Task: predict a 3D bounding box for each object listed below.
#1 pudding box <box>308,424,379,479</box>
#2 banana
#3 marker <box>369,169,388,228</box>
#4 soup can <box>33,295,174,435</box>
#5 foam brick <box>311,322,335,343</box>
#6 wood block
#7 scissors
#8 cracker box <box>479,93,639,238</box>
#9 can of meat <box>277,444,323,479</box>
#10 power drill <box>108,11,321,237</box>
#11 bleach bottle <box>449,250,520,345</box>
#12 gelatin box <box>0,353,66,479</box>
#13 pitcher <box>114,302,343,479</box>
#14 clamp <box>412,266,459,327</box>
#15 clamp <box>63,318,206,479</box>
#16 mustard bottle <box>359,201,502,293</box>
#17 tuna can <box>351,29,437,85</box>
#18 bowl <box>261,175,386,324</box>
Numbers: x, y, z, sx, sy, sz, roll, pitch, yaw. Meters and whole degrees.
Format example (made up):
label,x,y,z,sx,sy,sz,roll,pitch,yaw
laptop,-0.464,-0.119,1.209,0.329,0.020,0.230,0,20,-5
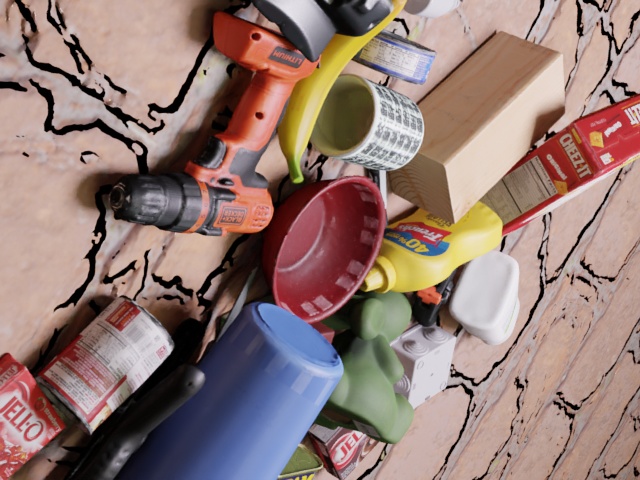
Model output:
label,x,y,z,sx,sy,sz,roll,pitch,yaw
pudding box,0.042,0.226,1.300,0.113,0.039,0.090,-45,142,-22
banana,0.009,-0.148,0.951,0.037,0.070,0.198,-6,132,-53
marker,0.062,-0.059,1.139,0.020,0.020,0.121,-36,138,-32
soup can,-0.181,0.104,0.901,0.102,0.069,0.068,-46,143,-21
foam brick,-0.028,0.118,1.095,0.051,0.053,0.078,-8,120,-52
wood block,0.172,-0.127,1.170,0.205,0.090,0.091,-43,142,-23
scissors,-0.118,0.117,1.025,0.096,0.016,0.202,-9,125,-45
cracker box,0.282,-0.083,1.261,0.163,0.072,0.214,-24,172,-41
can of meat,-0.056,0.279,1.198,0.101,0.058,0.084,4,114,-52
power drill,-0.084,-0.092,0.898,0.184,0.057,0.188,2,115,-57
bleach bottle,0.221,0.093,1.381,0.102,0.068,0.250,-66,162,-12
gelatin box,-0.257,0.147,0.868,0.073,0.030,0.089,-43,142,-24
pitcher,-0.085,0.178,0.986,0.144,0.149,0.243,25,105,-41
clamp,0.135,0.065,1.267,0.171,0.039,0.120,-30,138,-69
clamp,-0.166,0.164,0.930,0.036,0.165,0.210,39,87,-10
mustard bottle,0.110,0.010,1.182,0.191,0.096,0.058,-29,133,-37
tuna can,0.064,-0.176,1.000,0.085,0.086,0.034,1,115,-52
bowl,-0.007,0.001,1.062,0.161,0.055,0.162,-31,136,-36
